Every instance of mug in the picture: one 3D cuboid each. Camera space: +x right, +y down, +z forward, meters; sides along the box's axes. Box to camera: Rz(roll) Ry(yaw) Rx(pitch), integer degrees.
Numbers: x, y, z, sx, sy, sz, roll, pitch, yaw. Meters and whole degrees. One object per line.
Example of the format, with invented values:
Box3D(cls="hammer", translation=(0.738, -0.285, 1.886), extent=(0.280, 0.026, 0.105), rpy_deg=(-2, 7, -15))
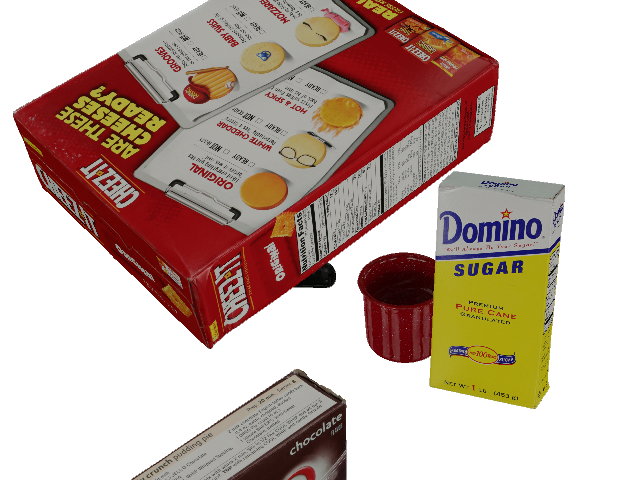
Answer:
Box3D(cls="mug", translation=(0.096, 0.067, 1.110), extent=(0.117, 0.081, 0.093), rpy_deg=(-31, 43, -31))

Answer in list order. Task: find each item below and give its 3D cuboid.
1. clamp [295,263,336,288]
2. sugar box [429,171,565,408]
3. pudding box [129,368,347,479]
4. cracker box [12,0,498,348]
Box3D(cls="clamp", translation=(-0.113, 0.034, 1.025), extent=(0.210, 0.036, 0.164), rpy_deg=(13, 22, 41))
Box3D(cls="sugar box", translation=(0.138, 0.039, 0.844), extent=(0.093, 0.176, 0.048), rpy_deg=(8, 23, 24))
Box3D(cls="pudding box", translation=(-0.038, 0.125, 0.493), extent=(0.039, 0.090, 0.113), rpy_deg=(30, 47, 34))
Box3D(cls="cracker box", translation=(-0.033, -0.062, 0.598), extent=(0.213, 0.072, 0.164), rpy_deg=(-36, 56, -22))
